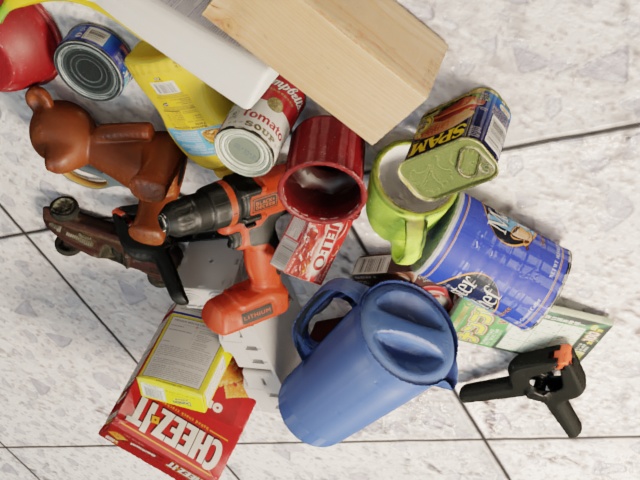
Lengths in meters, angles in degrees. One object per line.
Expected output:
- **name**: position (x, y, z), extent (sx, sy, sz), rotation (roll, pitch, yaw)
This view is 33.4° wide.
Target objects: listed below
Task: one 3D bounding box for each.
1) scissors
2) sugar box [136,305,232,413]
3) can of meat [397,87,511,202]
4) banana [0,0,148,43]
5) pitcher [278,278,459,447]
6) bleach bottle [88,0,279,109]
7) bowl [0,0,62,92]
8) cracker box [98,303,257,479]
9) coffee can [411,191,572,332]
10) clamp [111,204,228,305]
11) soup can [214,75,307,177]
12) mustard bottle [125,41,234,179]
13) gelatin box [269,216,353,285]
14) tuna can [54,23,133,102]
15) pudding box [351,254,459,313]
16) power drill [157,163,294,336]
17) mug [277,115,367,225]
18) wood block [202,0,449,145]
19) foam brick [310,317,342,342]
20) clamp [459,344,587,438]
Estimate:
- **scissors**: position (-0.232, -0.084, 1.309), extent (0.202, 0.016, 0.096), rotation (11, 139, 15)
- **sugar box**: position (-0.159, 0.134, 1.389), extent (0.093, 0.176, 0.048), rotation (13, 137, 14)
- **can of meat**: position (0.136, -0.096, 1.059), extent (0.102, 0.083, 0.057), rotation (-21, 124, 41)
- **banana**: position (-0.243, -0.247, 1.105), extent (0.198, 0.037, 0.070), rotation (11, 113, 13)
- **pitcher**: position (0.039, 0.152, 1.282), extent (0.144, 0.149, 0.243), rotation (3, 149, -32)
- **bleach bottle**: position (-0.149, -0.233, 1.052), extent (0.251, 0.102, 0.068), rotation (33, 130, -2)
- **bowl**: position (-0.371, -0.221, 1.195), extent (0.162, 0.055, 0.162), rotation (14, 140, 12)
- **cracker box**: position (-0.173, 0.206, 1.445), extent (0.164, 0.213, 0.072), rotation (32, 146, -9)
- **coffee can**: position (0.184, 0.022, 1.151), extent (0.140, 0.102, 0.103), rotation (28, 141, -6)
- **clamp**: position (-0.183, -0.005, 1.321), extent (0.172, 0.120, 0.039), rotation (37, 161, 28)
- **soup can**: position (-0.062, -0.123, 1.112), extent (0.068, 0.102, 0.068), rotation (14, 139, 12)
- **mustard bottle**: position (-0.129, -0.135, 1.166), extent (0.096, 0.058, 0.191), rotation (-1, 135, 33)
- **gelatin box**: position (-0.008, 0.001, 1.217), extent (0.030, 0.089, 0.073), rotation (31, -174, 38)
- **tuna can**: position (-0.249, -0.195, 1.179), extent (0.086, 0.033, 0.086), rotation (14, 139, 13)
- **pudding box**: position (0.106, 0.057, 1.280), extent (0.114, 0.039, 0.090), rotation (-2, 134, 28)
- **power drill**: position (-0.097, 0.014, 1.206), extent (0.057, 0.184, 0.188), rotation (39, 137, 42)
- **mug**: position (0.012, -0.070, 1.127), extent (0.093, 0.081, 0.117), rotation (-21, 132, 28)
- **wood block**: position (0.007, -0.198, 1.004), extent (0.206, 0.090, 0.091), rotation (36, 139, -14)
- **foam brick**: position (0.029, 0.136, 1.396), extent (0.078, 0.051, 0.053), rotation (-13, 126, 37)
- **clamp**: position (0.280, 0.185, 1.321), extent (0.164, 0.036, 0.210), rotation (20, 150, -3)
